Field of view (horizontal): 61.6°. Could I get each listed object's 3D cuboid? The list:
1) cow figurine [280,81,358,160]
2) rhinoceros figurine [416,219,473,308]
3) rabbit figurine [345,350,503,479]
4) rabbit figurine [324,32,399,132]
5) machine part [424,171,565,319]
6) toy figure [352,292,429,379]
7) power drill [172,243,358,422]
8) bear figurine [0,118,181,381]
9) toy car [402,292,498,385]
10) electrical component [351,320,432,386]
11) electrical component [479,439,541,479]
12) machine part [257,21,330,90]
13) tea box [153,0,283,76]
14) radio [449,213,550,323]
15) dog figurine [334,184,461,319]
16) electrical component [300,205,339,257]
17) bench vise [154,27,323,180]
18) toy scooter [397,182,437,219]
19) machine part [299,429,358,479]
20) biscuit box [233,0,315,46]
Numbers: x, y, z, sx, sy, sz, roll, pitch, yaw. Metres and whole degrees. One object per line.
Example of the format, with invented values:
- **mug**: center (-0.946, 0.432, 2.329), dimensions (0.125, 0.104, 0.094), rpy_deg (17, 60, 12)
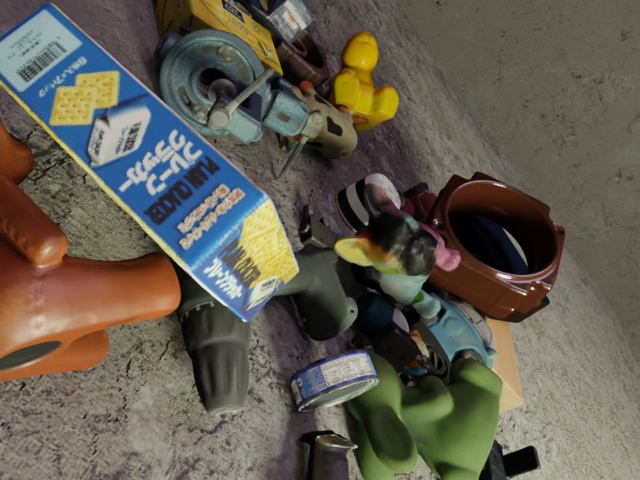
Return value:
- **cow figurine**: center (-0.012, -0.179, 0.838), dimensions (0.194, 0.085, 0.127), rpy_deg (21, 39, -50)
- **rhinoceros figurine**: center (0.190, 0.053, 0.894), dimensions (0.073, 0.112, 0.190), rpy_deg (-5, 72, -12)
- **rabbit figurine**: center (0.095, 0.198, 0.599), dimensions (0.170, 0.121, 0.159), rpy_deg (26, 47, 6)
- **rabbit figurine**: center (0.073, -0.292, 0.994), dimensions (0.122, 0.162, 0.173), rpy_deg (6, 81, -10)
- **machine part**: center (0.260, 0.001, 0.824), dimensions (0.201, 0.087, 0.201), rpy_deg (28, 54, 6)
- **toy figure**: center (0.104, 0.135, 0.727), dimensions (0.154, 0.058, 0.064), rpy_deg (47, 68, -22)
- **power drill**: center (-0.056, 0.059, 0.533), dimensions (0.207, 0.086, 0.232), rpy_deg (10, 50, -46)
- **bear figurine**: center (-0.197, -0.016, 0.335), dimensions (0.132, 0.120, 0.196), rpy_deg (4, 53, -61)
- **toy car**: center (0.195, 0.146, 0.781), dimensions (0.103, 0.109, 0.162), rpy_deg (-20, 69, -28)
- **electrical component**: center (0.086, 0.150, 0.672), dimensions (0.102, 0.078, 0.045), rpy_deg (50, 8, -20)
- **electrical component**: center (0.210, 0.284, 0.674), dimensions (0.047, 0.119, 0.075), rpy_deg (44, 33, -26)
- **machine part**: center (-0.057, -0.345, 0.960), dimensions (0.179, 0.056, 0.179), rpy_deg (38, 32, -30)
- **tea box**: center (-0.138, -0.280, 0.748), dimensions (0.169, 0.068, 0.098), rpy_deg (16, 48, -50)
- **radio**: center (0.292, 0.030, 0.941), dimensions (0.131, 0.073, 0.230), rpy_deg (10, 45, -46)
- **dog figurine**: center (0.079, 0.006, 0.680), dimensions (0.192, 0.108, 0.219), rpy_deg (26, -6, 42)
- **electrical component**: center (-0.002, -0.002, 0.731), dimensions (0.063, 0.021, 0.094), rpy_deg (34, 36, -37)
- **bench vise**: center (-0.091, -0.156, 0.620), dimensions (0.223, 0.129, 0.241), rpy_deg (36, 16, -22)
- **toy scooter**: center (0.189, -0.035, 1.018), dimensions (0.135, 0.075, 0.184), rpy_deg (60, 31, 6)
- **machine part**: center (0.002, 0.235, 0.477), dimensions (0.084, 0.039, 0.139), rpy_deg (39, 34, -22)
- **biscuit box**: center (-0.090, -0.382, 0.846), dimensions (0.203, 0.059, 0.062), rpy_deg (50, 7, 38)
